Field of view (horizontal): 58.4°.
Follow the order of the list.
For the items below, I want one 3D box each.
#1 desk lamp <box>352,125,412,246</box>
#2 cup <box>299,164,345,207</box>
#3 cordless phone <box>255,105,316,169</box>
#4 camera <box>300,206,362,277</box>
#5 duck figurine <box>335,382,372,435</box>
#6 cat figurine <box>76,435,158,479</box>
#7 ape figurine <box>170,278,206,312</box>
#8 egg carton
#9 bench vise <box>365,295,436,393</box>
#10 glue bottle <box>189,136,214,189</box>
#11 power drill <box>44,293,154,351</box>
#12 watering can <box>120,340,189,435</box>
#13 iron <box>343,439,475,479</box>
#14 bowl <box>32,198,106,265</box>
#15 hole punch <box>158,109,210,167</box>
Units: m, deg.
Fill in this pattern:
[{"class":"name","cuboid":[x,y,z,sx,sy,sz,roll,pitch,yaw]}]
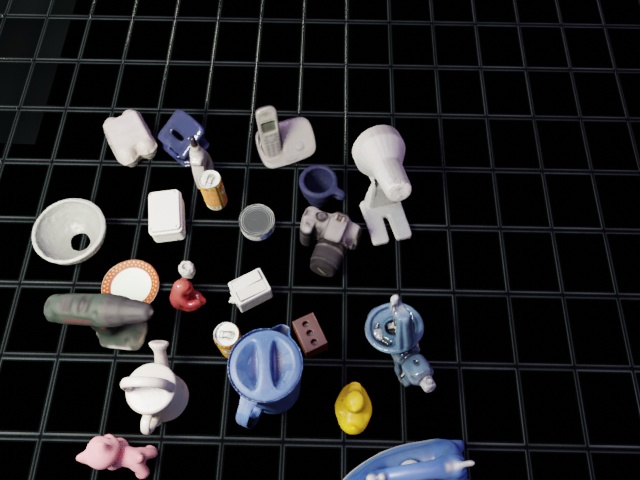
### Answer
[{"class":"desk lamp","cuboid":[0.152,-0.126,1.313,0.118,0.213,0.203,-14,66,-6]},{"class":"cup","cuboid":[0.008,-0.115,1.372,0.117,0.095,0.092,28,68,12]},{"class":"cordless phone","cuboid":[-0.087,-0.266,1.393,0.148,0.185,0.094,-22,67,-10]},{"class":"camera","cuboid":[0.012,0.005,1.313,0.143,0.101,0.137,19,66,9]},{"class":"duck figurine","cuboid":[0.069,0.339,1.165,0.077,0.086,0.104,3,65,2]},{"class":"cat figurine","cuboid":[-0.395,0.416,1.110,0.127,0.118,0.067,10,65,5]},{"class":"ape figurine","cuboid":[-0.299,0.116,1.265,0.076,0.092,0.077,-11,65,-5]},{"class":"egg carton","cuboid":[-0.482,-0.260,1.453,0.107,0.069,0.150,-29,68,-13]},{"class":"bench vise","cuboid":[0.180,0.197,1.158,0.207,0.220,0.122,41,71,17]},{"class":"glue bottle","cuboid":[-0.288,-0.193,1.365,0.037,0.173,0.078,1,65,1]},{"class":"power drill","cuboid":[-0.430,0.163,1.178,0.229,0.208,0.075,5,65,2]},{"class":"watering can","cuboid":[-0.330,0.287,1.129,0.101,0.194,0.172,-17,66,-7]},{"class":"iron","cuboid":[0.166,0.445,1.085,0.258,0.141,0.118,-8,65,-4]},{"class":"bowl","cuboid":[-0.571,-0.009,1.333,0.167,0.075,0.167,0,65,0]},{"class":"hole punch","cuboid":[-0.345,-0.256,1.440,0.108,0.091,0.101,39,71,17]}]
